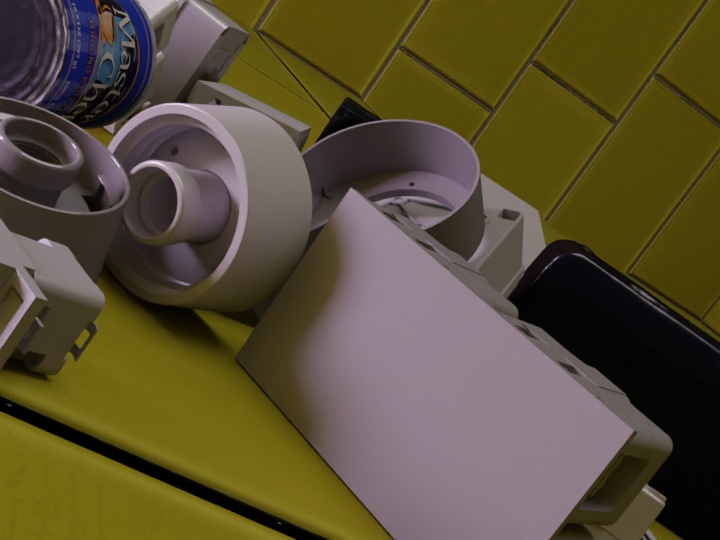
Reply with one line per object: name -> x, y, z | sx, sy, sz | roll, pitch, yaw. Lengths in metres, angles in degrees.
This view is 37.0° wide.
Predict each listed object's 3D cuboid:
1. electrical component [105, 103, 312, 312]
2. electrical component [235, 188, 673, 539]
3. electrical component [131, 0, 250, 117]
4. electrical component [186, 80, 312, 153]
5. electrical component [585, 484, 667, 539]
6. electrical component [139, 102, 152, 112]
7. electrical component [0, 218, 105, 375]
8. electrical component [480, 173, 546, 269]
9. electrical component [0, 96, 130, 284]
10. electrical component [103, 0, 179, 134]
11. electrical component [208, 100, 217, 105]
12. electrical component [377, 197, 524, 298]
electrical component -> -0.085, -0.032, 0.538 | 0.108, 0.108, 0.060 | 40, 18, 24
electrical component -> 0.039, 0.060, 0.504 | 0.186, 0.105, 0.060 | 43, 14, 36
electrical component -> -0.155, -0.175, 0.909 | 0.057, 0.113, 0.078 | 38, 11, 4
electrical component -> -0.097, -0.109, 0.895 | 0.089, 0.061, 0.150 | 26, 8, -3
electrical component -> 0.119, 0.125, 0.599 | 0.062, 0.061, 0.096 | 35, 3, 3
electrical component -> -0.201, -0.150, 0.858 | 0.078, 0.040, 0.040 | 36, 11, 4
electrical component -> -0.132, 0.007, 0.392 | 0.064, 0.042, 0.081 | 24, 16, -50
electrical component -> 0.113, -0.002, 0.964 | 0.105, 0.060, 0.186 | 30, 34, -23
electrical component -> -0.158, -0.034, 0.496 | 0.099, 0.064, 0.099 | 27, 26, -14
electrical component -> -0.229, -0.202, 0.786 | 0.186, 0.105, 0.060 | 35, 52, 3
electrical component -> -0.110, -0.077, 0.758 | 0.079, 0.063, 0.121 | 33, 11, -7
electrical component -> 0.039, -0.003, 0.703 | 0.109, 0.056, 0.109 | 14, 35, 26
